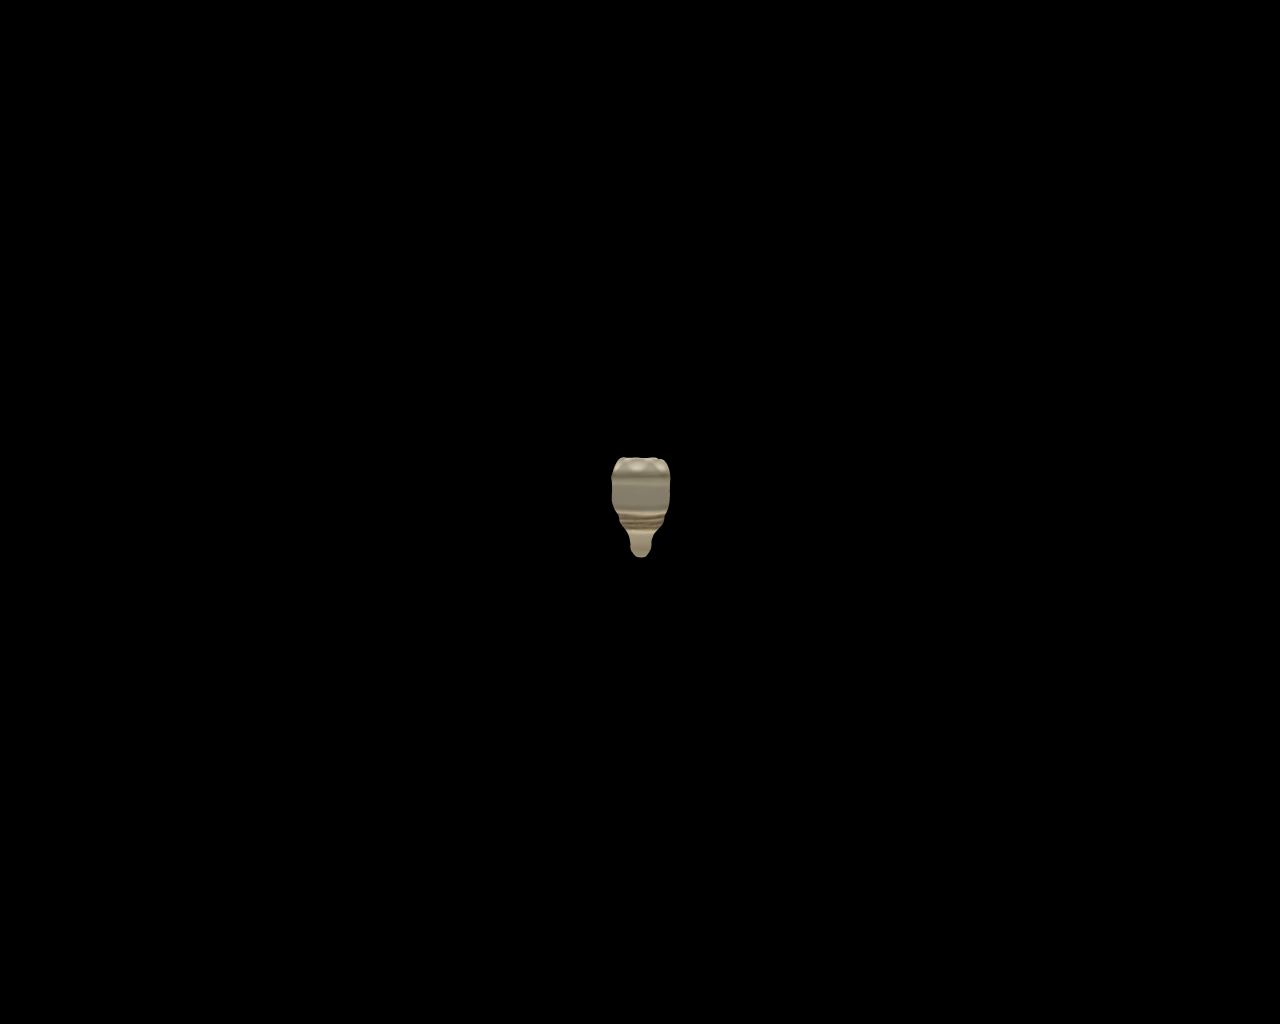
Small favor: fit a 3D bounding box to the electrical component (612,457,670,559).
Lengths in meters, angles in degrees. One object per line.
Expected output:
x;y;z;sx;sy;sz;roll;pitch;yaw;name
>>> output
0.001;-0.003;0.650;0.035;0.061;0.035;0;2;0;electrical component
